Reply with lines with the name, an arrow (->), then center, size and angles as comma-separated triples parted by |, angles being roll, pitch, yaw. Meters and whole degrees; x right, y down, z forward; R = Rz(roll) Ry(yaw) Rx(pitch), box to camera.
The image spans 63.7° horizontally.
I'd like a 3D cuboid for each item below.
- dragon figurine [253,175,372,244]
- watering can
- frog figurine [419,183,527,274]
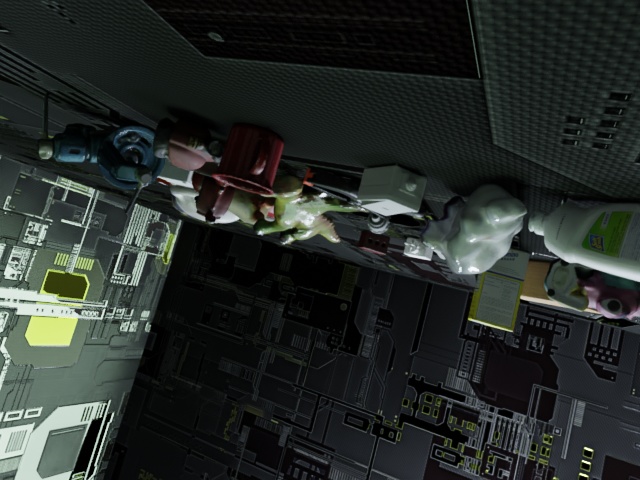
dragon figurine -> 0.003, -0.055, 1.086 | 0.242, 0.123, 0.407 | 0, 167, 40
watering can -> -0.259, -0.089, 1.414 | 0.345, 0.104, 0.225 | 20, 174, -37
frog figurine -> 0.233, -0.016, 0.715 | 0.138, 0.123, 0.158 | -18, -179, -28
